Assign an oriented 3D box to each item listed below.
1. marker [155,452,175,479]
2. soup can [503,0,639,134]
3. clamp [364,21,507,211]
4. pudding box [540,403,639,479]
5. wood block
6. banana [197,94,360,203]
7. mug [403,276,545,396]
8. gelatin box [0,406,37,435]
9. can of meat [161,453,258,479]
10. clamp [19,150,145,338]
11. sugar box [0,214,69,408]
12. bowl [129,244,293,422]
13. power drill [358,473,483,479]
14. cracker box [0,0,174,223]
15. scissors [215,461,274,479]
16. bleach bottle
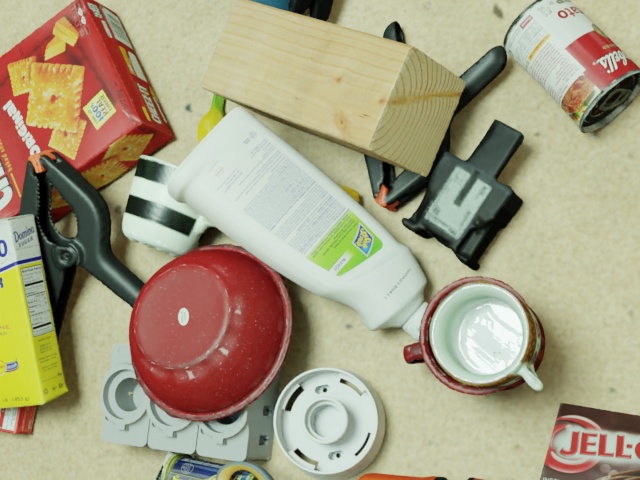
[{"bbox_3d":[-0.158,0.253,0.993,0.020,0.020,0.121,27,92,24],"label":"marker"},{"bbox_3d":[0.209,-0.147,0.883,0.068,0.068,0.102,-42,67,11],"label":"soup can"},{"bbox_3d":[0.079,-0.113,0.949,0.120,0.039,0.171,31,93,35],"label":"clamp"},{"bbox_3d":[0.228,0.177,0.811,0.114,0.039,0.090,8,48,22],"label":"pudding box"},{"bbox_3d":[0.007,-0.135,0.927,0.206,0.090,0.090,24,93,39],"label":"wood block"},{"bbox_3d":[-0.053,-0.068,0.996,0.198,0.037,0.070,39,97,24],"label":"banana"},{"bbox_3d":[0.125,0.084,0.869,0.117,0.081,0.093,-18,74,19],"label":"mug"},{"bbox_3d":[-0.326,0.153,1.076,0.089,0.030,0.073,6,82,22],"label":"gelatin box"},{"bbox_3d":[-0.097,0.248,0.949,0.084,0.057,0.102,7,83,21],"label":"can of meat"},{"bbox_3d":[-0.242,0.020,1.027,0.165,0.036,0.210,-21,98,21],"label":"clamp"},{"bbox_3d":[-0.302,0.069,1.013,0.093,0.048,0.176,-9,97,25],"label":"sugar box"},{"bbox_3d":[-0.107,0.072,0.920,0.162,0.055,0.162,-8,69,21],"label":"bowl"},{"bbox_3d":[0.110,0.285,0.856,0.185,0.057,0.187,1,79,24],"label":"power drill"},{"bbox_3d":[-0.274,-0.119,1.080,0.214,0.072,0.164,-32,70,16],"label":"cracker box"},{"bbox_3d":[-0.012,0.229,0.880,0.202,0.016,0.096,-7,75,19],"label":"scissors"},{"bbox_3d":[-0.006,0.001,0.920,0.251,0.068,0.102,41,80,3],"label":"bleach bottle"}]
